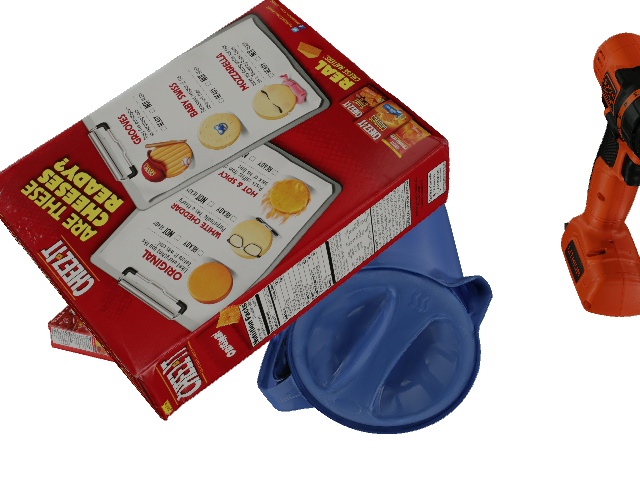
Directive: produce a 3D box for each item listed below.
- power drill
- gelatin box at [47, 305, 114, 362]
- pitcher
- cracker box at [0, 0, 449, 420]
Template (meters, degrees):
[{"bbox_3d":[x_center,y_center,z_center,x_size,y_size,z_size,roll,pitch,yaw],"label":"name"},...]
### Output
[{"bbox_3d":[0.231,-0.037,0.789,0.057,0.188,0.184,4,35,-1],"label":"power drill"},{"bbox_3d":[-0.195,0.072,0.986,0.073,0.030,0.089,11,31,20],"label":"gelatin box"},{"bbox_3d":[0.041,0.036,0.835,0.149,0.145,0.242,11,24,0],"label":"pitcher"},{"bbox_3d":[-0.057,-0.026,0.618,0.213,0.164,0.072,-37,-30,-15],"label":"cracker box"}]
